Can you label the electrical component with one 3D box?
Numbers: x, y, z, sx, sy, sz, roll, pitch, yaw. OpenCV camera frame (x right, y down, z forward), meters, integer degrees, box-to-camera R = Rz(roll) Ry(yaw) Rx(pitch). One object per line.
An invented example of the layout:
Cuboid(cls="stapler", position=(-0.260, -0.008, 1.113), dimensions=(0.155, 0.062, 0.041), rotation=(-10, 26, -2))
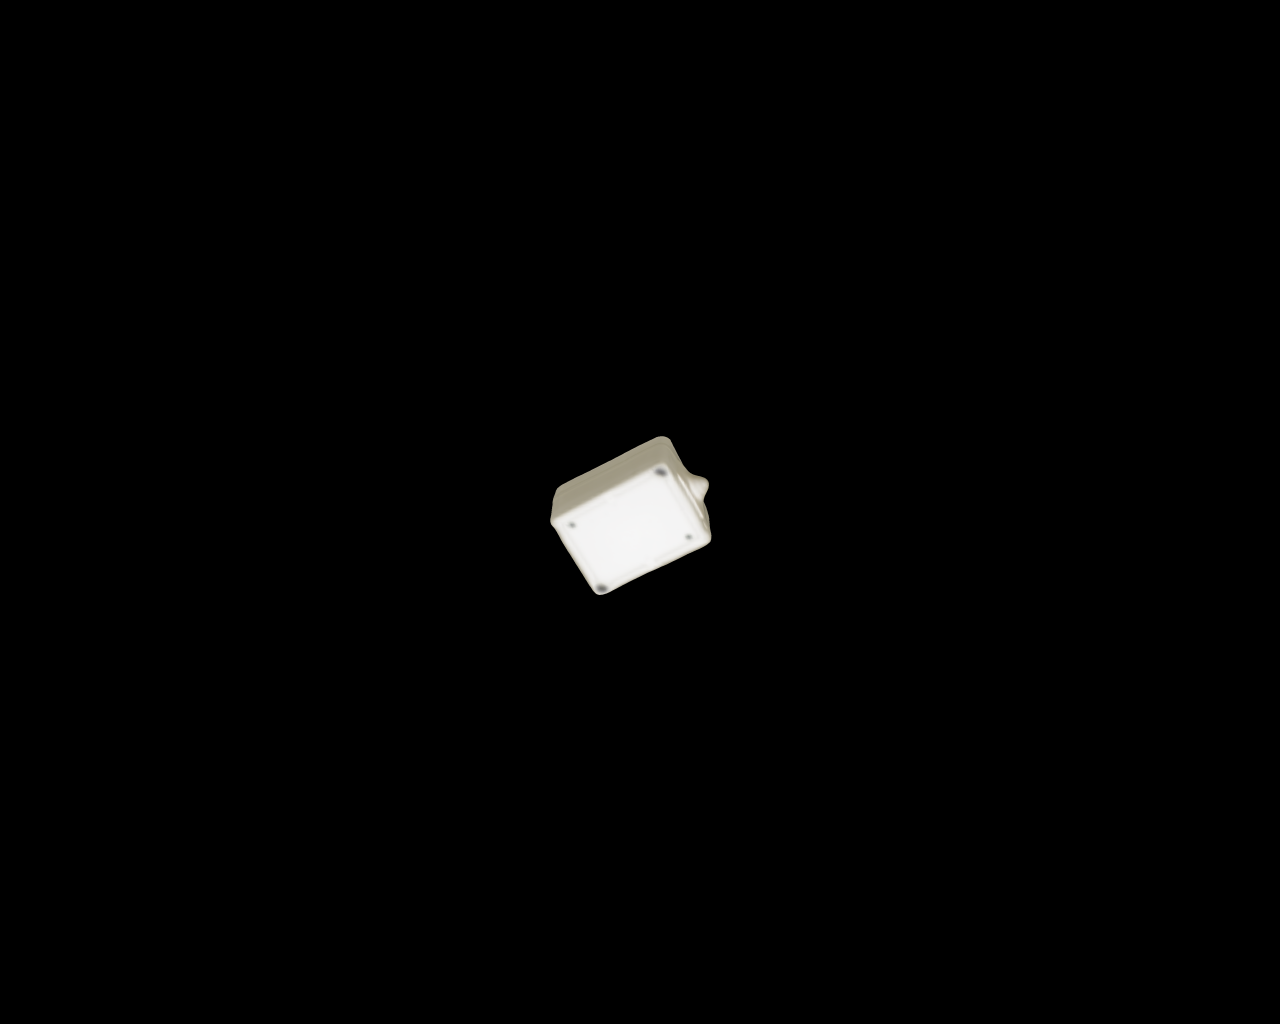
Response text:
Cuboid(cls="electrical component", position=(0.001, -0.003, 0.650), dimensions=(0.096, 0.061, 0.061), rotation=(-26, 21, 11))
